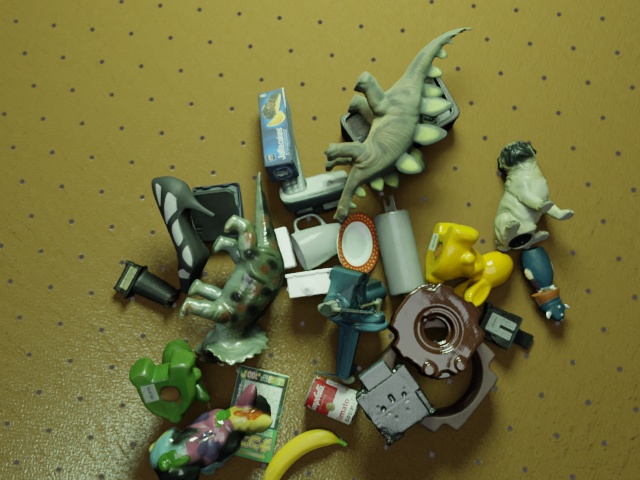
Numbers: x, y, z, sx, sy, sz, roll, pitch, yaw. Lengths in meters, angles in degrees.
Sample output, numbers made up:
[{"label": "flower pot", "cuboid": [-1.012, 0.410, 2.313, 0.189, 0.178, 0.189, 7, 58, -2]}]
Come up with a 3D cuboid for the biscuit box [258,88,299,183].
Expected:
[{"label": "biscuit box", "cuboid": [-0.088, -0.219, 1.118, 0.059, 0.062, 0.203, -12, 60, 5]}]

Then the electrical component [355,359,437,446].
[{"label": "electrical component", "cuboid": [0.132, 0.292, 1.000, 0.115, 0.058, 0.134, -37, 83, -3]}]

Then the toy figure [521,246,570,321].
[{"label": "toy figure", "cuboid": [0.455, 0.090, 1.090, 0.064, 0.058, 0.154, -18, 87, 8]}]

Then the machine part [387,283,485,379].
[{"label": "machine part", "cuboid": [0.217, 0.168, 1.006, 0.179, 0.056, 0.179, -1, 75, 2]}]

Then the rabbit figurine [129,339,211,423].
[{"label": "rabbit figurine", "cuboid": [-0.277, 0.267, 1.065, 0.121, 0.170, 0.159, -21, 108, 3]}]

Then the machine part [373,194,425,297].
[{"label": "machine part", "cuboid": [0.163, 0.027, 1.104, 0.079, 0.079, 0.243, -12, 84, 2]}]

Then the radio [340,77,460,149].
[{"label": "radio", "cuboid": [0.169, -0.249, 1.137, 0.230, 0.073, 0.131, -31, 82, 0]}]

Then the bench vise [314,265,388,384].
[{"label": "bench vise", "cuboid": [0.061, 0.170, 1.039, 0.129, 0.223, 0.240, 11, 99, 18]}]

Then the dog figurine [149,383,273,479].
[{"label": "dog figurine", "cuboid": [-0.194, 0.366, 1.025, 0.219, 0.191, 0.108, -41, 67, 22]}]

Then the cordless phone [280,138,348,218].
[{"label": "cordless phone", "cuboid": [-0.022, -0.148, 1.138, 0.147, 0.088, 0.184, -15, 71, 2]}]

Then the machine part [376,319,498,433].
[{"label": "machine part", "cuboid": [0.229, 0.257, 1.069, 0.201, 0.087, 0.201, 38, 86, 8]}]

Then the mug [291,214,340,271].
[{"label": "mug", "cuboid": [-0.002, -0.003, 1.120, 0.107, 0.081, 0.109, -21, 79, -13]}]

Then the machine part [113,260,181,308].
[{"label": "machine part", "cuboid": [-0.367, 0.101, 1.146, 0.139, 0.039, 0.084, 21, 77, 7]}]

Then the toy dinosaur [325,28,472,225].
[{"label": "toy dinosaur", "cuboid": [0.149, -0.238, 1.055, 0.199, 0.105, 0.471, 25, 87, 0]}]

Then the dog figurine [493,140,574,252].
[{"label": "dog figurine", "cuboid": [0.399, -0.092, 1.110, 0.172, 0.121, 0.191, -39, 48, 25]}]

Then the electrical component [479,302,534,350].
[{"label": "electrical component", "cuboid": [0.376, 0.183, 1.088, 0.119, 0.047, 0.075, 30, 87, 8]}]

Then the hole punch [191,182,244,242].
[{"label": "hole punch", "cuboid": [-0.220, -0.062, 1.141, 0.142, 0.092, 0.115, -7, 113, 1]}]

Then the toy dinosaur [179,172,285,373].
[{"label": "toy dinosaur", "cuboid": [-0.144, 0.085, 1.068, 0.192, 0.131, 0.404, 30, 91, -14]}]

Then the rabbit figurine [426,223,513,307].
[{"label": "rabbit figurine", "cuboid": [0.307, 0.054, 1.077, 0.173, 0.122, 0.162, 14, 83, -14]}]

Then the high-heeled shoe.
[{"label": "high-heeled shoe", "cuboid": [-0.297, -0.006, 1.090, 0.145, 0.086, 0.248, 27, 119, 5]}]
